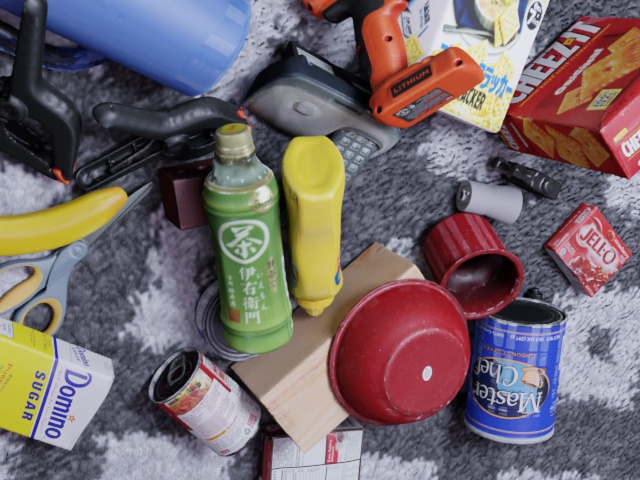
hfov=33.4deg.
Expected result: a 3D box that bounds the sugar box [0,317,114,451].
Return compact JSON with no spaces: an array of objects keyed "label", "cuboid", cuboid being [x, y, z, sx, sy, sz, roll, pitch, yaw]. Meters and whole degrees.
[{"label":"sugar box","cuboid":[-0.291,0.127,0.995,0.176,0.048,0.093,26,107,-25]}]

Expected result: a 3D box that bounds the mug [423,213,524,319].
[{"label":"mug","cuboid":[0.169,0.029,1.149,0.117,0.081,0.093,26,115,-30]}]

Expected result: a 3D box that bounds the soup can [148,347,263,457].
[{"label":"soup can","cuboid":[-0.115,0.165,1.080,0.068,0.069,0.102,-47,118,-6]}]

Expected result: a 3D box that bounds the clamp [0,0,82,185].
[{"label":"clamp","cuboid":[-0.256,-0.126,0.905,0.210,0.165,0.036,55,35,-43]}]

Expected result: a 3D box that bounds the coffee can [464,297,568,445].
[{"label":"coffee can","cuboid":[0.220,0.145,1.204,0.102,0.103,0.140,-3,106,-24]}]

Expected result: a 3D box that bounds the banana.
[{"label":"banana","cuboid":[-0.275,-0.017,0.965,0.197,0.037,0.070,1,119,-18]}]

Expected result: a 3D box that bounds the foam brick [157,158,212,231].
[{"label":"foam brick","cuboid":[-0.110,-0.047,1.030,0.078,0.053,0.051,-13,110,-21]}]

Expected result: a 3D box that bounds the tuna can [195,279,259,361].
[{"label":"tuna can","cuboid":[-0.083,0.078,1.089,0.086,0.034,0.086,-7,107,-22]}]

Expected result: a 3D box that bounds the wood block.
[{"label":"wood block","cuboid":[0.022,0.110,1.113,0.206,0.091,0.090,-40,118,-9]}]

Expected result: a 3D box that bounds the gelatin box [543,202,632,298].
[{"label":"gelatin box","cuboid":[0.313,0.012,1.249,0.073,0.030,0.089,-46,118,-6]}]

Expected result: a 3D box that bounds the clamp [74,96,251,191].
[{"label":"clamp","cuboid":[-0.142,-0.101,0.979,0.171,0.120,0.039,-21,75,-21]}]

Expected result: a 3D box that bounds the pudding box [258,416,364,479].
[{"label":"pudding box","cuboid":[-0.010,0.244,1.167,0.113,0.039,0.090,-1,105,-22]}]

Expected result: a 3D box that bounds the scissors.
[{"label":"scissors","cuboid":[-0.231,0.029,1.019,0.201,0.016,0.096,-28,116,-14]}]

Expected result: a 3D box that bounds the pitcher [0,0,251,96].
[{"label":"pitcher","cuboid":[-0.189,-0.214,0.915,0.242,0.149,0.145,27,77,-31]}]

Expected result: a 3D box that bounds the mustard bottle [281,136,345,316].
[{"label":"mustard bottle","cuboid":[-0.006,0.001,1.029,0.058,0.096,0.192,-4,132,-5]}]

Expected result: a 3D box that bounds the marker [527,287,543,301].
[{"label":"marker","cuboid":[0.248,0.114,1.255,0.020,0.020,0.121,-4,106,-23]}]

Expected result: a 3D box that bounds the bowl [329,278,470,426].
[{"label":"bowl","cuboid":[0.092,0.122,1.065,0.161,0.055,0.162,-8,109,-23]}]

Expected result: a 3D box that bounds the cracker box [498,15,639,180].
[{"label":"cracker box","cuboid":[0.290,-0.153,1.088,0.164,0.214,0.072,-42,115,-9]}]

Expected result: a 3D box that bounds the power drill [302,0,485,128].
[{"label":"power drill","cuboid":[0.081,-0.212,0.975,0.185,0.188,0.057,-31,156,28]}]
